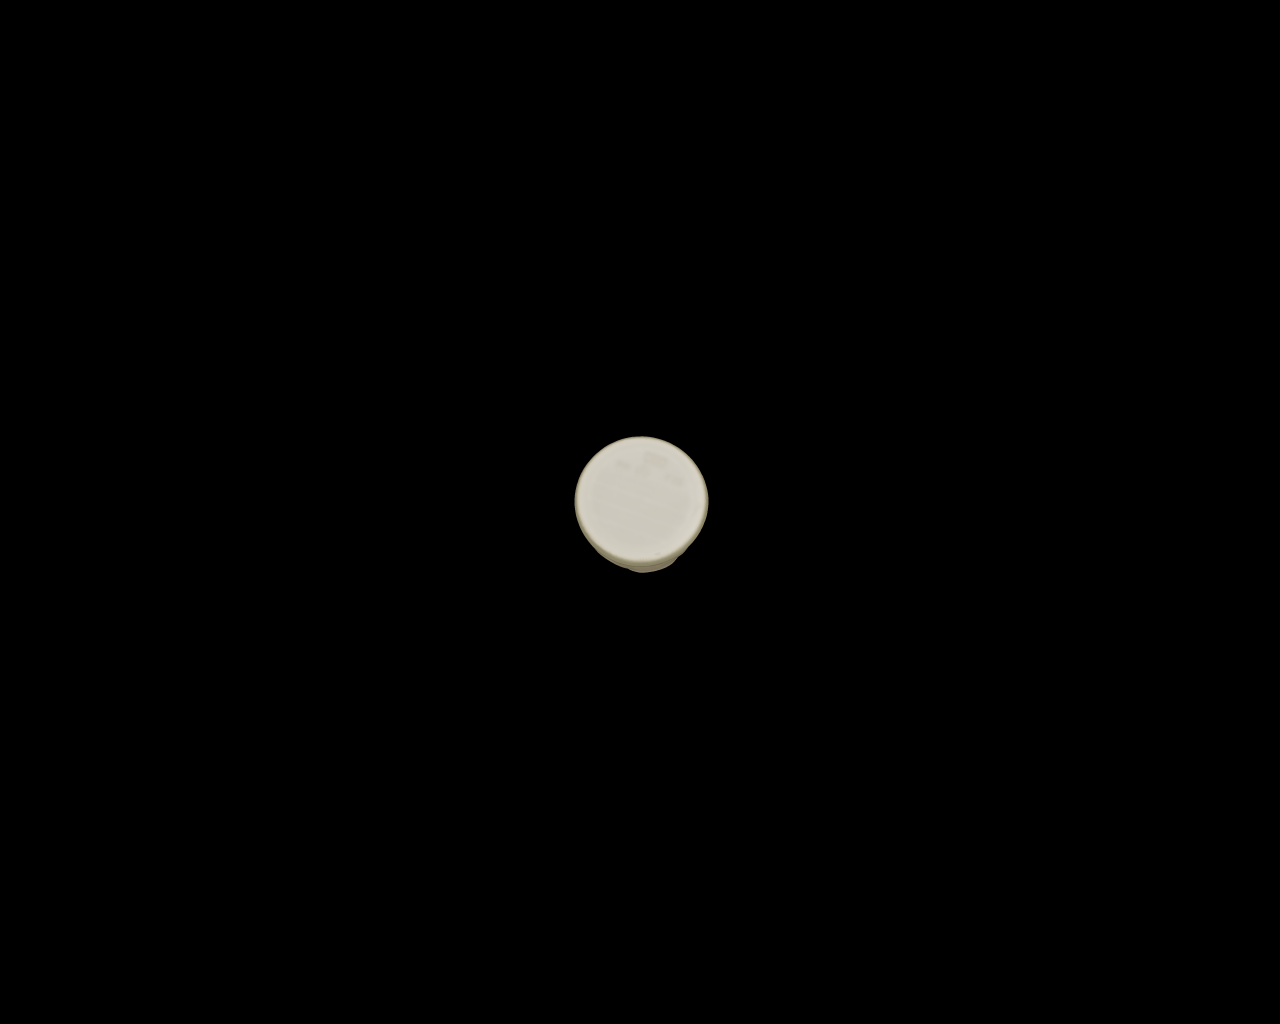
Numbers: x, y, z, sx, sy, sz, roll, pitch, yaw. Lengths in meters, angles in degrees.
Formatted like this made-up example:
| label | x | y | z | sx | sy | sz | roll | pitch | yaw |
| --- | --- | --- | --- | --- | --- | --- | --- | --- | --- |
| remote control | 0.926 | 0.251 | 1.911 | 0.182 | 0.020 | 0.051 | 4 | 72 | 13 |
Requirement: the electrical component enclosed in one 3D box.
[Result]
| label | x | y | z | sx | sy | sz | roll | pitch | yaw |
| --- | --- | --- | --- | --- | --- | --- | --- | --- | --- |
| electrical component | 0.001 | -0.003 | 0.650 | 0.080 | 0.080 | 0.051 | 0 | -13 | 0 |
